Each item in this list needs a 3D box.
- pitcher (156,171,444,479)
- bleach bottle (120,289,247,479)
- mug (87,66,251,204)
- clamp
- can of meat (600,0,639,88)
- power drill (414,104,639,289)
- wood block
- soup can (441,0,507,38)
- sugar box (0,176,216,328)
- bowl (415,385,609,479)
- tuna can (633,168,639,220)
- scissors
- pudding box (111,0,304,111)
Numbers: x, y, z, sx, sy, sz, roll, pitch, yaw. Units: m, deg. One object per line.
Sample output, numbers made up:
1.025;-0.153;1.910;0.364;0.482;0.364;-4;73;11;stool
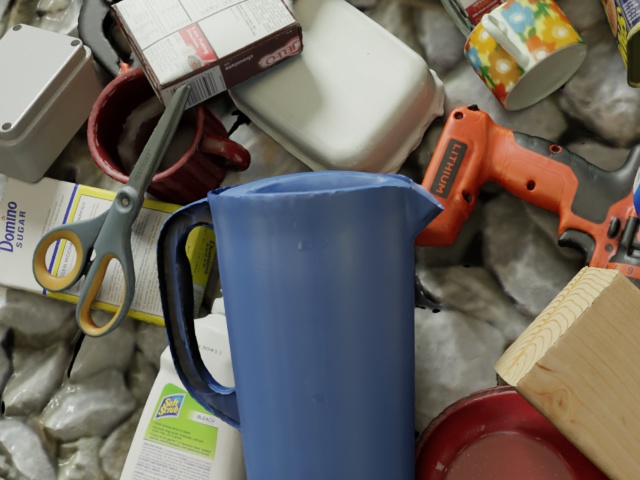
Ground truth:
-0.009;0.077;0.696;0.149;0.144;0.243;7;103;54;pitcher
-0.087;0.160;0.764;0.103;0.068;0.251;13;78;17;bleach bottle
-0.107;-0.073;0.814;0.117;0.081;0.093;11;80;18;mug
-0.174;-0.205;0.886;0.120;0.039;0.171;-2;74;13;clamp
0.225;-0.166;0.733;0.057;0.102;0.084;-19;70;11;can of meat
0.160;-0.005;0.737;0.188;0.057;0.184;19;79;16;power drill
0.214;0.120;0.639;0.206;0.090;0.091;43;91;1;wood block
0.139;-0.198;0.782;0.102;0.068;0.068;-33;70;6;soup can
-0.172;0.008;0.833;0.176;0.048;0.093;12;81;21;sugar box
0.128;0.174;0.703;0.162;0.055;0.162;-4;76;15;bowl
0.242;-0.031;0.672;0.086;0.034;0.086;-1;65;1;tuna can
-0.156;-0.028;0.772;0.096;0.016;0.202;20;106;19;scissors
-0.081;-0.154;0.772;0.113;0.039;0.090;-27;64;-9;pudding box
